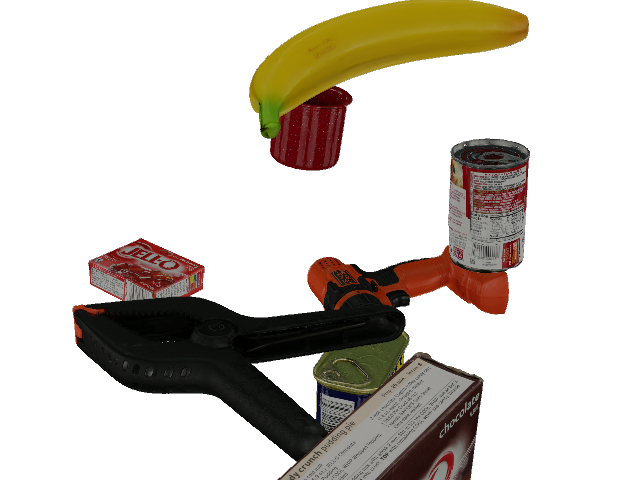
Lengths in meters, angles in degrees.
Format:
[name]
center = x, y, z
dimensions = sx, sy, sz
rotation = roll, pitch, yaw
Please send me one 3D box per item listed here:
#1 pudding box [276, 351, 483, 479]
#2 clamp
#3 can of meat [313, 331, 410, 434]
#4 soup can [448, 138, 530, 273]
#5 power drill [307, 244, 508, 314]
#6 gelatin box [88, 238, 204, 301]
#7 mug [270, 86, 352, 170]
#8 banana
[pudding box]
center = 0.024, 0.114, 0.454
dimensions = 0.039, 0.090, 0.113
rotation = 23, 39, 28
[clamp]
center = -0.056, 0.067, 0.673
dimensions = 0.210, 0.036, 0.164
rotation = 12, 26, 23
[can of meat]
center = 0.031, 0.125, 0.842
dimensions = 0.057, 0.084, 0.102
rotation = 10, 26, 16
[soup can]
center = 0.148, -0.030, 0.939
dimensions = 0.068, 0.102, 0.068
rotation = -2, 25, 1
[power drill]
center = 0.097, 0.058, 1.109
dimensions = 0.187, 0.057, 0.185
rotation = -9, 27, -18
[gelatin box]
center = -0.170, 0.033, 1.044
dimensions = 0.089, 0.030, 0.073
rotation = 23, 31, 30
[mug]
center = -0.010, -0.136, 1.240
dimensions = 0.093, 0.081, 0.117
rotation = 17, 27, 18
[banana]
center = 0.031, -0.109, 0.632
dimensions = 0.197, 0.070, 0.037
rotation = -26, -32, -25
